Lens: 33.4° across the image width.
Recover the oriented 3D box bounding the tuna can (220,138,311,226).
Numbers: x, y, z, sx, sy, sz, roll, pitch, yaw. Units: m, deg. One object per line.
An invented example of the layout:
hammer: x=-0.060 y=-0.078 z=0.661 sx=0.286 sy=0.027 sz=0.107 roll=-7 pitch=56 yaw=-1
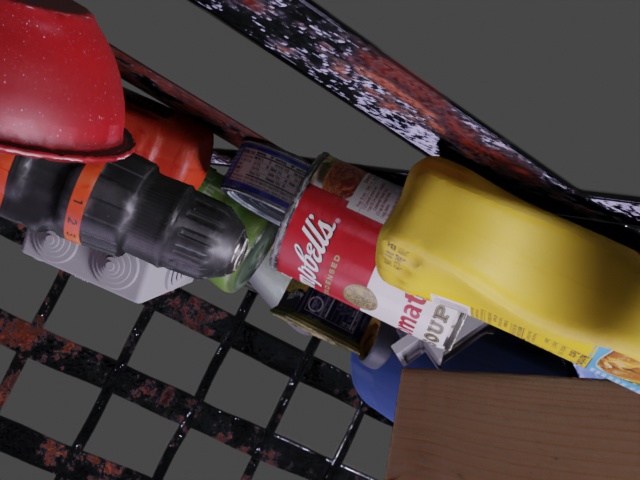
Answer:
tuna can: x=-0.017 y=-0.027 z=0.649 sx=0.086 sy=0.034 sz=0.086 roll=26 pitch=174 yaw=3

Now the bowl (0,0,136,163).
bowl: x=-0.152 y=-0.089 z=0.473 sx=0.162 sy=0.055 sz=0.162 roll=18 pitch=-166 yaw=-5

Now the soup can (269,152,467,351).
soup can: x=0.034 y=0.006 z=0.550 sx=0.102 sy=0.068 sz=0.068 roll=25 pitch=174 yaw=8

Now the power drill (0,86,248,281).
power drill: x=-0.113 y=-0.042 z=0.581 sx=0.184 sy=0.057 sz=0.187 roll=24 pitch=-169 yaw=1

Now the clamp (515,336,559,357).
clamp: x=0.169 y=0.058 z=0.571 sx=0.120 sy=0.039 sz=0.171 roll=13 pitch=173 yaw=8

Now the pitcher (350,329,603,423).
pitcher: x=0.131 y=0.109 z=0.794 sx=0.144 sy=0.149 sz=0.243 roll=13 pitch=-174 yaw=-40

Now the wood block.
wood block: x=0.144 y=0.127 z=0.599 sx=0.090 sy=0.091 sz=0.207 roll=20 pitch=164 yaw=-40

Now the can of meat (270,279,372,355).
can of meat: x=0.013 y=0.028 z=0.751 sx=0.057 sy=0.084 sz=0.102 roll=28 pitch=174 yaw=-10

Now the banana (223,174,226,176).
banana: x=-0.019 y=-0.005 z=0.831 sx=0.197 sy=0.037 sz=0.070 roll=32 pitch=172 yaw=-41

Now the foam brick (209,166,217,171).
foam brick: x=-0.119 y=-0.043 z=0.865 sx=0.051 sy=0.053 sz=0.078 roll=27 pitch=173 yaw=-6

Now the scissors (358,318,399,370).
scissors: x=0.048 y=0.038 z=0.796 sx=0.016 sy=0.096 sz=0.201 roll=26 pitch=-169 yaw=-6

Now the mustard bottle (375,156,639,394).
mustard bottle: x=0.119 y=0.030 z=0.432 sx=0.192 sy=0.058 sz=0.096 roll=26 pitch=174 yaw=13
